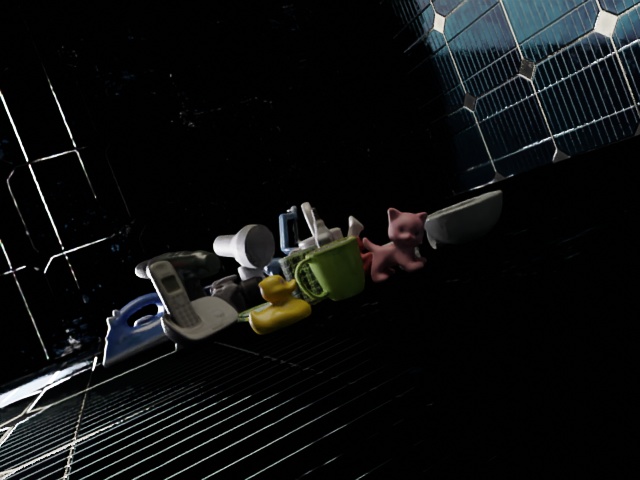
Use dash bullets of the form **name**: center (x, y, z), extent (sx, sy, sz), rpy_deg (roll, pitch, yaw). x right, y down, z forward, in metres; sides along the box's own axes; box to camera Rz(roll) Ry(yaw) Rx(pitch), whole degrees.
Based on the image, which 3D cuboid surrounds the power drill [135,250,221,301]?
- **power drill**: center (-0.309, 0.122, 1.308), extent (0.229, 0.208, 0.076), rpy_deg (-21, 2, 28)

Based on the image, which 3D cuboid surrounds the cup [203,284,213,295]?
- **cup**: center (-0.283, 0.166, 1.611), extent (0.117, 0.095, 0.092), rpy_deg (-21, 1, 20)

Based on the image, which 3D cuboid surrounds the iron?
- **iron**: center (-0.464, 0.215, 1.497), extent (0.259, 0.141, 0.118), rpy_deg (-22, 2, -40)

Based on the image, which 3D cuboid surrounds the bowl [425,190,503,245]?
- **bowl**: center (0.282, -0.035, 1.114), extent (0.167, 0.075, 0.167), rpy_deg (-21, 1, 1)

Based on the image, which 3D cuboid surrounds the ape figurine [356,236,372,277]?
- **ape figurine**: center (0.081, 0.033, 1.206), extent (0.076, 0.092, 0.077), rpy_deg (-22, 1, -10)

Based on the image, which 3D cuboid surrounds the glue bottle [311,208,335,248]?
- **glue bottle**: center (0.016, 0.016, 1.154), extent (0.037, 0.173, 0.078), rpy_deg (-21, 1, 6)

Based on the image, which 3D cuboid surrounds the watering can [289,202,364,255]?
- **watering can**: center (0.012, 0.004, 1.266), extent (0.173, 0.194, 0.100), rpy_deg (-22, 1, -17)

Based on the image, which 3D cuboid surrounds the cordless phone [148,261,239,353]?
- **cordless phone**: center (-0.259, 0.118, 1.156), extent (0.094, 0.185, 0.148), rpy_deg (-20, 2, 37)

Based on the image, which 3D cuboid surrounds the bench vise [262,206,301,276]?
- **bench vise**: center (-0.091, 0.022, 1.681), extent (0.208, 0.220, 0.121), rpy_deg (-22, 2, -24)

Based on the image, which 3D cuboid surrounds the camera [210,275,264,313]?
- **camera**: center (-0.208, 0.136, 1.481), extent (0.137, 0.101, 0.143), rpy_deg (-22, 1, -8)

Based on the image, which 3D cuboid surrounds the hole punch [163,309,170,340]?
- **hole punch**: center (-0.336, 0.193, 1.432), extent (0.109, 0.091, 0.101), rpy_deg (-22, 1, -23)

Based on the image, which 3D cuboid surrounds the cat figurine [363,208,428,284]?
- **cat figurine**: center (0.137, 0.002, 1.016), extent (0.127, 0.118, 0.067), rpy_deg (-21, 1, 21)

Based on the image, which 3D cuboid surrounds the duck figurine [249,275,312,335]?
- **duck figurine**: center (-0.074, 0.103, 0.953), extent (0.105, 0.086, 0.077), rpy_deg (-22, 1, -18)

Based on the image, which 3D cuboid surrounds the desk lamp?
- **desk lamp**: center (-0.208, 0.073, 1.604), extent (0.202, 0.213, 0.118), rpy_deg (-20, 2, 41)
